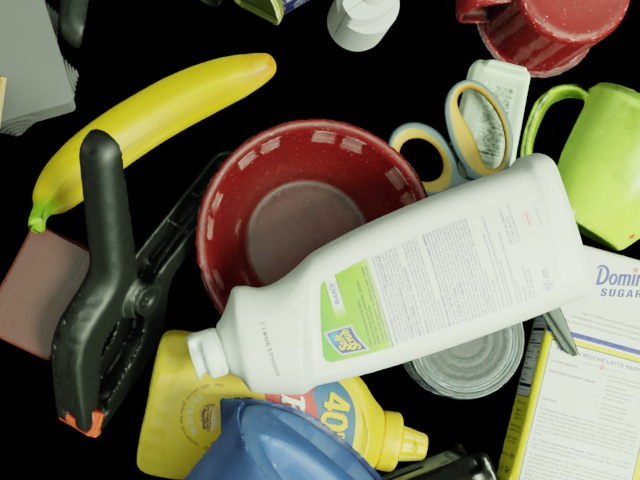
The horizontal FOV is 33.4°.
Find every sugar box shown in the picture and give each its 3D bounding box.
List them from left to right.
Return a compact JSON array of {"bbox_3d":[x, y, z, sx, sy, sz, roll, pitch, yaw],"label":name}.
[{"bbox_3d":[0.191,0.097,0.753,0.093,0.048,0.176,16,82,-3],"label":"sugar box"}]

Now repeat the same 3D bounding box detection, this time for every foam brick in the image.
[{"bbox_3d":[-0.182,0.035,0.710,0.053,0.051,0.078,28,84,-5],"label":"foam brick"}]

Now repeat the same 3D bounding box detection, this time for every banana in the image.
[{"bbox_3d":[-0.119,-0.071,0.719,0.197,0.070,0.037,-39,134,-14],"label":"banana"}]

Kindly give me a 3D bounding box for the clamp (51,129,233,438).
[{"bbox_3d":[-0.119,0.027,0.699,0.036,0.164,0.210,24,107,24],"label":"clamp"}]

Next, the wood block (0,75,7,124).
[{"bbox_3d":[-0.265,-0.007,0.650,0.091,0.090,0.206,12,98,13],"label":"wood block"}]

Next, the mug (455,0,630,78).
[{"bbox_3d":[0.153,-0.167,0.745,0.117,0.081,0.093,-2,87,-7],"label":"mug"}]

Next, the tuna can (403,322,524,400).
[{"bbox_3d":[0.099,0.069,0.749,0.086,0.034,0.086,0,87,-7],"label":"tuna can"}]

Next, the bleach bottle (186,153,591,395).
[{"bbox_3d":[0.037,0.029,0.674,0.250,0.068,0.102,-17,89,-6],"label":"bleach bottle"}]

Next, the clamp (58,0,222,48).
[{"bbox_3d":[-0.139,-0.219,0.734,0.120,0.039,0.171,-13,84,-31],"label":"clamp"}]

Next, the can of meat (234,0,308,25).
[{"bbox_3d":[-0.019,-0.196,0.718,0.084,0.102,0.057,-32,121,-10],"label":"can of meat"}]

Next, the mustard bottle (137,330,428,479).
[{"bbox_3d":[-0.021,0.124,0.720,0.191,0.058,0.096,11,90,-6],"label":"mustard bottle"}]

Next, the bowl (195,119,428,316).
[{"bbox_3d":[-0.005,0.001,0.729,0.162,0.055,0.162,0,87,-8],"label":"bowl"}]

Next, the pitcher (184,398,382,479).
[{"bbox_3d":[-0.060,0.230,0.644,0.145,0.149,0.243,35,104,-18],"label":"pitcher"}]

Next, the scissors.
[{"bbox_3d":[0.107,-0.009,0.734,0.096,0.016,0.202,-13,88,5],"label":"scissors"}]
